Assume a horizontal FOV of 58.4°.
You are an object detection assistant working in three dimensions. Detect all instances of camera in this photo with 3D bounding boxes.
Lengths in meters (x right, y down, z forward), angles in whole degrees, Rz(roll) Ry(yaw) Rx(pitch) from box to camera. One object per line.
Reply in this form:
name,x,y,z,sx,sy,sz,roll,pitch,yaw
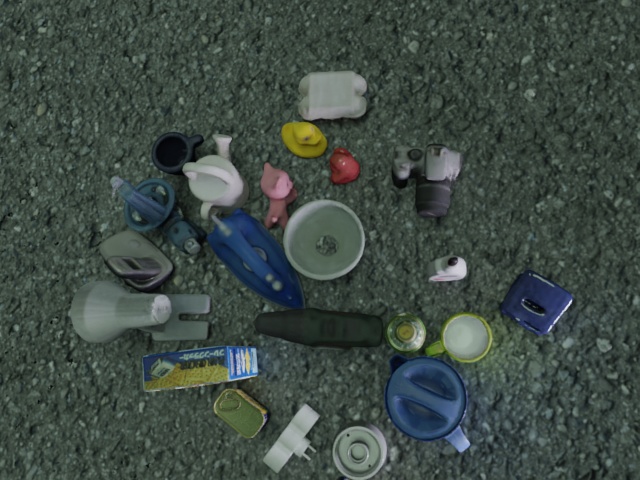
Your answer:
camera,0.216,-0.122,1.173,0.143,0.101,0.137,4,80,8

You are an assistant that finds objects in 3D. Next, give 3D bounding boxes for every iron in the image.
iron,-0.126,0.044,1.161,0.119,0.141,0.258,-44,78,-3

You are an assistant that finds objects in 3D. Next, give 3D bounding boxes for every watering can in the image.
watering can,-0.218,-0.131,1.178,0.101,0.194,0.173,-11,78,5

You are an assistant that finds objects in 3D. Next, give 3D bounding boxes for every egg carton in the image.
egg carton,0.027,-0.313,1.247,0.150,0.069,0.107,-2,79,6

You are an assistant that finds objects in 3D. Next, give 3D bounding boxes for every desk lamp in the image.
desk lamp,-0.346,0.143,1.132,0.203,0.213,0.118,-2,79,7

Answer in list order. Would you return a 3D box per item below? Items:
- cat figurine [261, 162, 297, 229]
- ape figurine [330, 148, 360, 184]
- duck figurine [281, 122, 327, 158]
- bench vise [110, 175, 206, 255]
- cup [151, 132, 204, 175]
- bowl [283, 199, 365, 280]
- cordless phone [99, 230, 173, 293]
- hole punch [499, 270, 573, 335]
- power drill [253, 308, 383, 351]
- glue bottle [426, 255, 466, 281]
cat figurine,-0.091,-0.092,1.195,0.067,0.118,0.128,2,80,8
ape figurine,0.044,-0.158,1.205,0.076,0.092,0.078,26,83,11
duck figurine,-0.038,-0.226,1.230,0.104,0.086,0.077,27,84,11
bench vise,-0.323,-0.062,1.164,0.207,0.220,0.121,24,83,11
cup,-0.296,-0.185,1.248,0.118,0.095,0.091,-31,77,0
bowl,0.011,0.004,1.187,0.167,0.075,0.167,-1,79,7
cordless phone,-0.397,0.036,1.172,0.147,0.185,0.094,38,86,12
hole punch,0.416,0.123,1.108,0.108,0.091,0.101,32,85,12
power drill,0.006,0.170,1.088,0.229,0.208,0.076,1,79,7
glue bottle,0.247,0.051,1.100,0.078,0.173,0.037,-6,78,6
